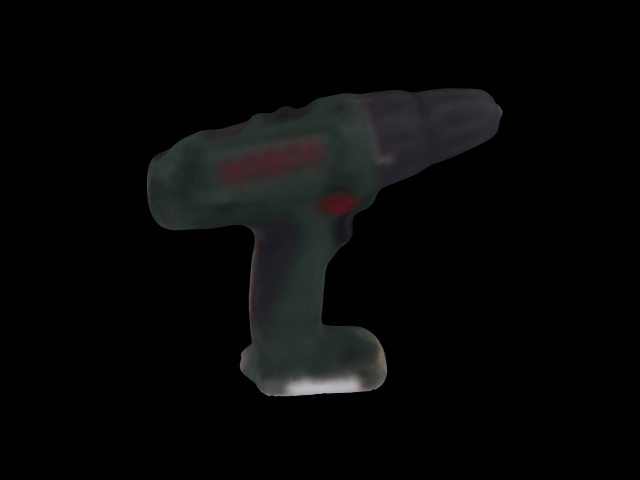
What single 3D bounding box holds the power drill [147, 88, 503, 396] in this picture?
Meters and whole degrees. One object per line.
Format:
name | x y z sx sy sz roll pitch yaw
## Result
power drill | 0.004 0.001 0.400 0.229 0.208 0.075 -2 24 -5
